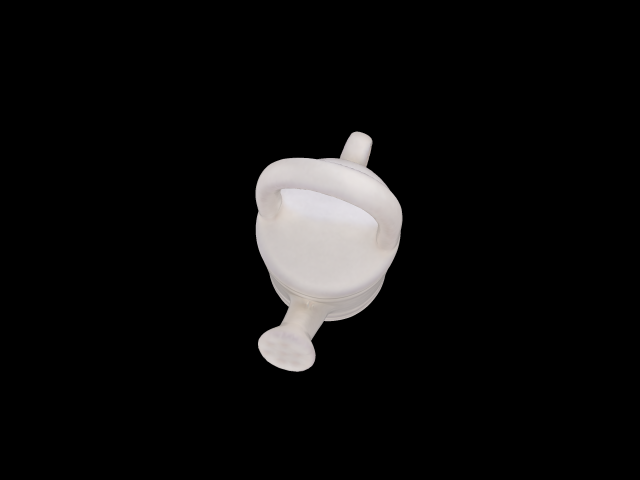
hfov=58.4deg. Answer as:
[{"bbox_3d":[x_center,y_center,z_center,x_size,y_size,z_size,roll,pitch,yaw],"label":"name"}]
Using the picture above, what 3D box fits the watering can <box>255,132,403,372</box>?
[{"bbox_3d":[0.006,0.002,0.400,0.101,0.194,0.173,-4,74,-1],"label":"watering can"}]
